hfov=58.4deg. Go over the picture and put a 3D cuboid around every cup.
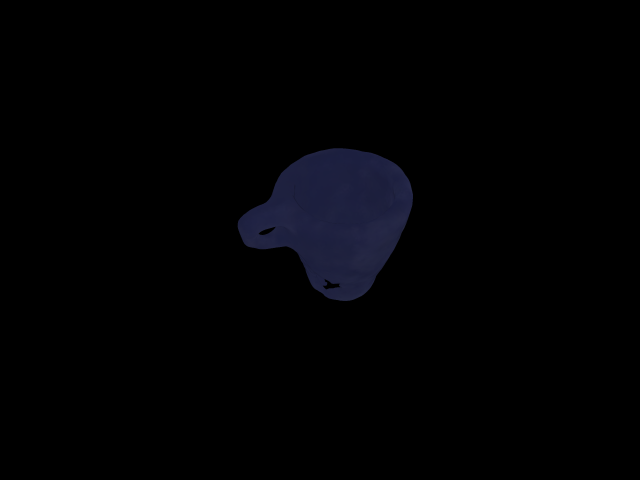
[{"bbox_3d":[0.004,0.001,0.400,0.118,0.095,0.091,-17,48,-16],"label":"cup"}]
